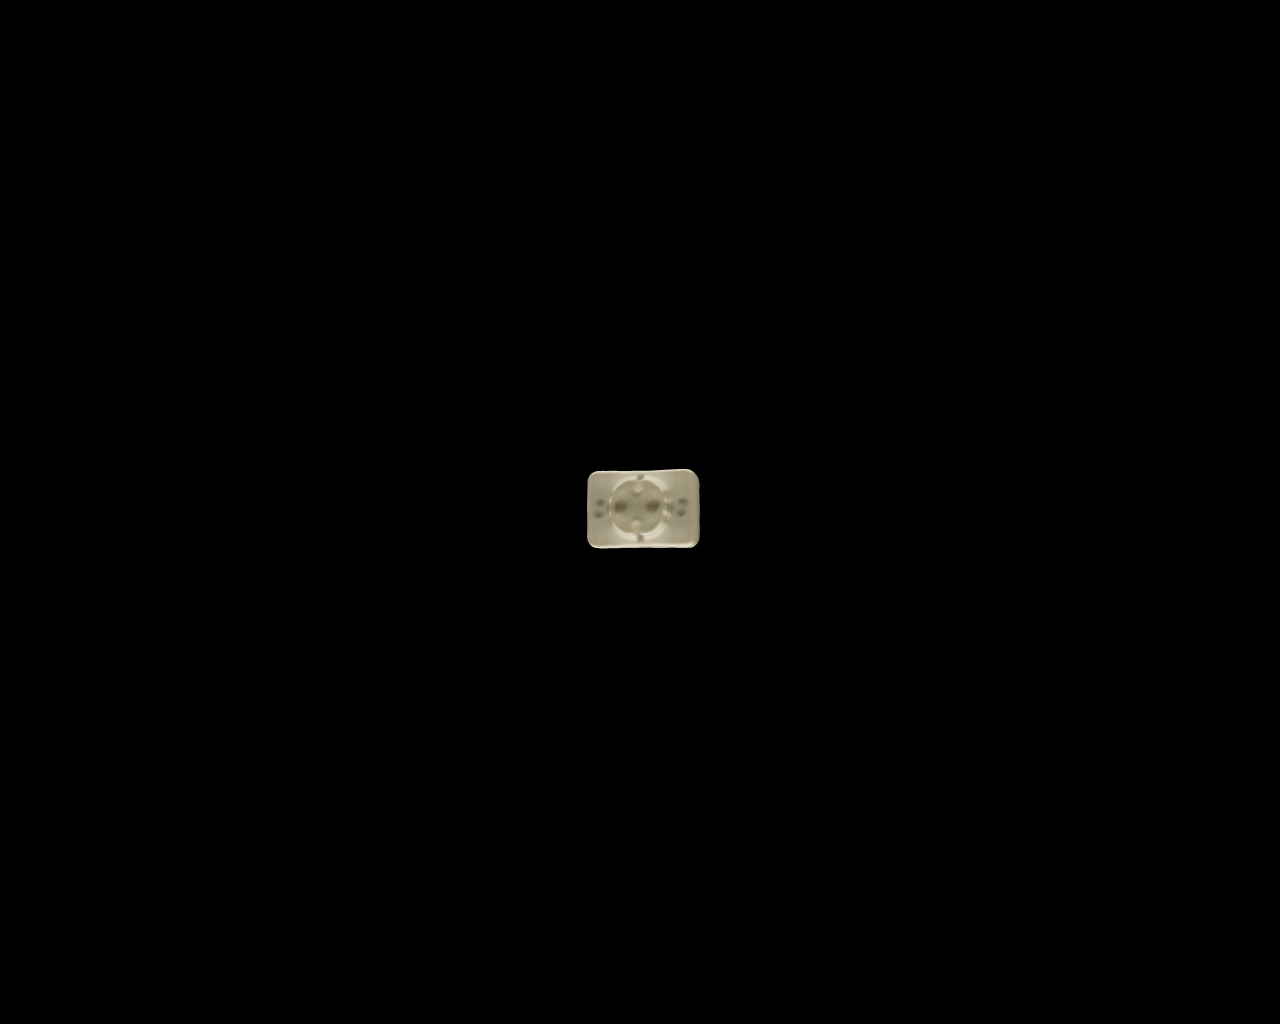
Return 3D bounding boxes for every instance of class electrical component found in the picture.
[{"bbox_3d":[0.001,-0.003,0.650,0.066,0.047,0.076,0,-3,7],"label":"electrical component"}]
